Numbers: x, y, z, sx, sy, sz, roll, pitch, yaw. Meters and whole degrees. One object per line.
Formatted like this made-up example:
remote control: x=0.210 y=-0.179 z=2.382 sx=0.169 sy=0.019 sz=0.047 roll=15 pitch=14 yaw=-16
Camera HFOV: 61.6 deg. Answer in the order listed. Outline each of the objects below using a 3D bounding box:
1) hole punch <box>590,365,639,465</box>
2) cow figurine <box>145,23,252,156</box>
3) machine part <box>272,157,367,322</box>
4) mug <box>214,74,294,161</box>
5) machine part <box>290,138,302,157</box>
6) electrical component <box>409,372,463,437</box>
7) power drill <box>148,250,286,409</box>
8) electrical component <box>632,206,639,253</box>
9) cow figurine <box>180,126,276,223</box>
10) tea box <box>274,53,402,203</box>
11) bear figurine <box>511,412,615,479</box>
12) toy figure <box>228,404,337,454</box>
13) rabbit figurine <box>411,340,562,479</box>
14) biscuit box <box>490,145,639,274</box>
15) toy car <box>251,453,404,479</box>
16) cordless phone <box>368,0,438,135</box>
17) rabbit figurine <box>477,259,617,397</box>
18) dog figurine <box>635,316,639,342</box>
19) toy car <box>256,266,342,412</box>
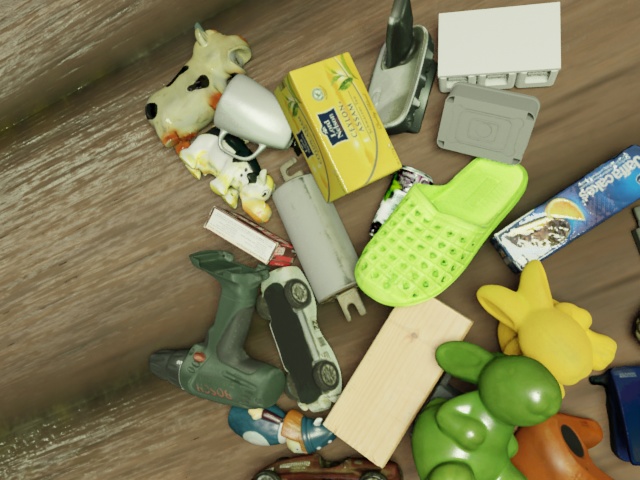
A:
hole punch: x=0.394 y=0.200 z=0.609 sx=0.142 sy=0.092 sz=0.115 roll=-5 pitch=78 yaw=18
cow figurine: x=-0.184 y=-0.237 z=0.821 sx=0.195 sy=0.085 sz=0.127 roll=-39 pitch=81 yaw=8
machine part: x=-0.002 y=-0.002 z=0.743 sx=0.079 sy=0.079 sz=0.243 roll=-28 pitch=77 yaw=10
mug: x=-0.087 y=-0.160 z=0.747 sx=0.107 sy=0.081 sz=0.109 roll=26 pitch=86 yaw=2
machine part: x=-0.052 y=-0.172 z=0.800 sx=0.139 sy=0.039 sz=0.084 roll=13 pitch=95 yaw=14
electrical component: x=0.162 y=0.203 z=0.676 sx=0.048 sy=0.074 sz=0.119 roll=34 pitch=89 yaw=16
power drill: x=-0.148 y=0.121 z=0.737 sx=0.232 sy=0.086 sz=0.207 roll=14 pitch=96 yaw=31
electrical component: x=0.424 y=-0.003 z=0.658 sx=0.063 sy=0.021 sz=0.094 roll=-16 pitch=79 yaw=12
cow figurine: x=-0.119 y=-0.100 z=0.793 sx=0.167 sy=0.068 sz=0.098 roll=39 pitch=79 yaw=14
tea box: x=0.023 y=-0.147 z=0.710 sx=0.098 sy=0.068 sz=0.169 roll=-29 pitch=95 yaw=-25
bear figurine: x=0.234 y=0.287 z=0.637 sx=0.132 sy=0.120 sz=0.196 roll=26 pitch=123 yaw=-23
toy figure: x=-0.050 y=0.253 z=0.725 sx=0.155 sy=0.064 sz=0.057 roll=6 pitch=79 yaw=28
rabbit figurine: x=0.183 y=0.180 z=0.563 sx=0.121 sy=0.159 sz=0.170 roll=22 pitch=121 yaw=-17
biscuit box: x=0.316 y=-0.036 z=0.670 sx=0.203 sy=0.062 sz=0.059 roll=-35 pitch=78 yaw=8
toy car: x=0.006 y=0.304 z=0.696 sx=0.202 sy=0.089 sz=0.053 roll=-5 pitch=82 yaw=16
cordless phone: x=0.098 y=-0.220 z=0.689 sx=0.089 sy=0.184 sz=0.146 roll=16 pitch=87 yaw=11
rabbit figurine: x=0.262 y=0.105 z=0.611 sx=0.122 sy=0.173 sz=0.162 roll=-29 pitch=81 yaw=14
dog figurine: x=0.454 y=0.071 z=0.569 sx=0.191 sy=0.172 sz=0.121 roll=-29 pitch=66 yaw=2
toy car: x=-0.028 y=0.135 z=0.738 sx=0.073 sy=0.056 sz=0.201 roll=-28 pitch=76 yaw=34
